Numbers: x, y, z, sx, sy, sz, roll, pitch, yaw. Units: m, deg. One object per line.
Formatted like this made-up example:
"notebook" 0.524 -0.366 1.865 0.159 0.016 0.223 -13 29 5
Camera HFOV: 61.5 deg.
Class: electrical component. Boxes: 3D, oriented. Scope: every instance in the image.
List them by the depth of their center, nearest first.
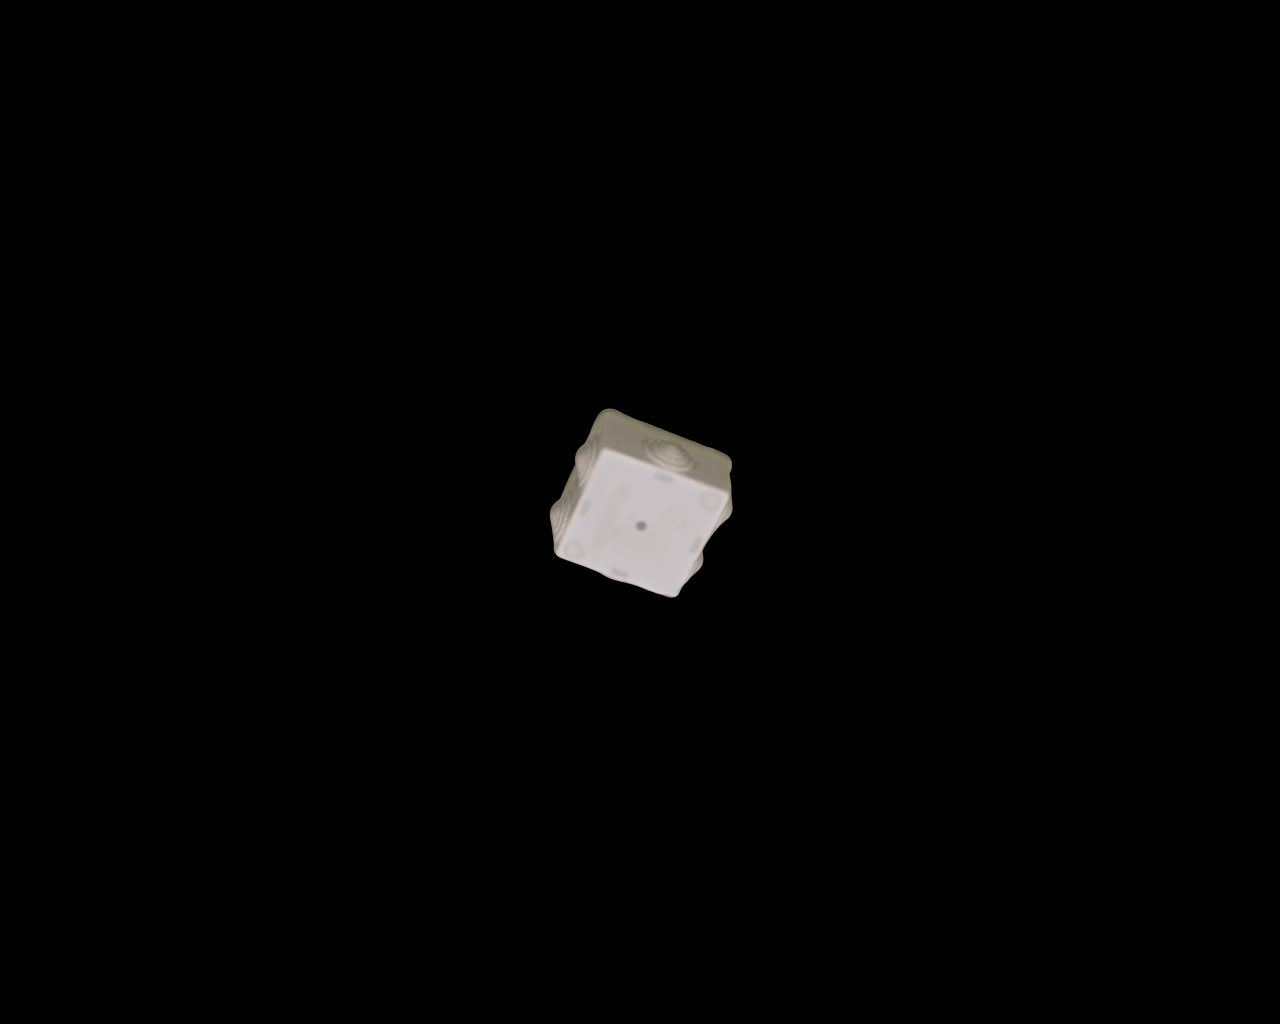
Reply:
"electrical component" 0.001 -0.003 0.650 0.100 0.099 0.048 21 28 -12
